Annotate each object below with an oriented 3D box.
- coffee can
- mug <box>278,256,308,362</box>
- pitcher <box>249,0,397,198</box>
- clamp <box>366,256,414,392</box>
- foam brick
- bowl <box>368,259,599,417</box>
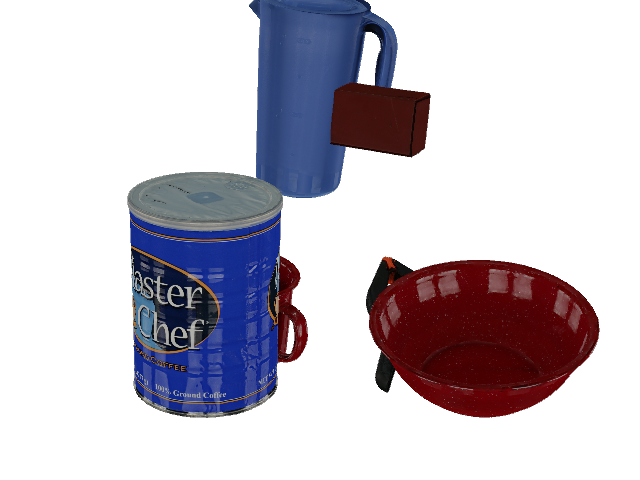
[{"bbox_3d":[-0.078,0.035,0.730,0.103,0.140,0.103,2,21,-1],"label":"coffee can"},{"bbox_3d":[-0.058,0.067,0.934,0.117,0.081,0.093,23,30,31],"label":"mug"},{"bbox_3d":[-0.007,-0.178,1.301,0.144,0.243,0.149,-6,28,-25],"label":"pitcher"},{"bbox_3d":[0.105,0.085,1.115,0.120,0.171,0.039,2,-44,-12],"label":"clamp"},{"bbox_3d":[0.053,-0.109,0.955,0.078,0.051,0.053,11,18,18],"label":"foam brick"},{"bbox_3d":[0.116,0.077,0.769,0.162,0.055,0.162,-2,31,1],"label":"bowl"}]
